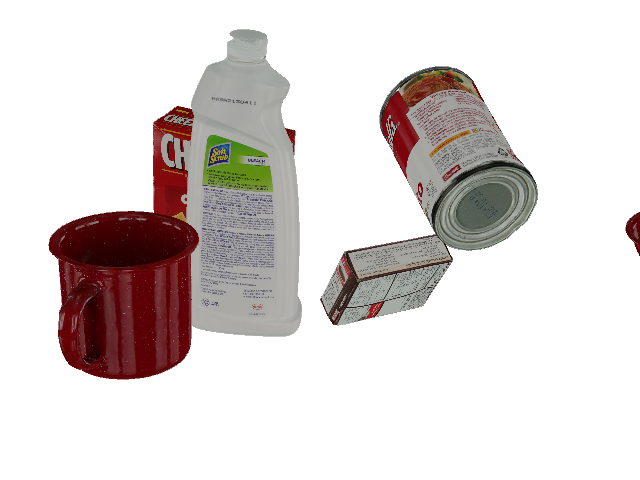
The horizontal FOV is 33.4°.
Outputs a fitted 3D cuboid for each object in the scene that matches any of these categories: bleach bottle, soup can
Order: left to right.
[{"bbox_3d":[-0.058,-0.045,0.874,0.102,0.251,0.068,4,25,-2],"label":"bleach bottle"},{"bbox_3d":[0.084,-0.051,0.659,0.068,0.069,0.102,0,42,-21],"label":"soup can"}]

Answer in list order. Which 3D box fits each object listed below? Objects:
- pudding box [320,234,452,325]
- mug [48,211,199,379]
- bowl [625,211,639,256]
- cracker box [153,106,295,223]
[{"bbox_3d":[0.066,0.039,1.071,0.113,0.039,0.090,-12,-31,-26],"label":"pudding box"},{"bbox_3d":[-0.128,0.040,0.672,0.093,0.081,0.117,9,24,15],"label":"mug"},{"bbox_3d":[0.407,0.013,1.135,0.162,0.055,0.162,-3,23,1],"label":"bowl"},{"bbox_3d":[-0.122,-0.043,1.320,0.164,0.214,0.072,13,30,17],"label":"cracker box"}]
